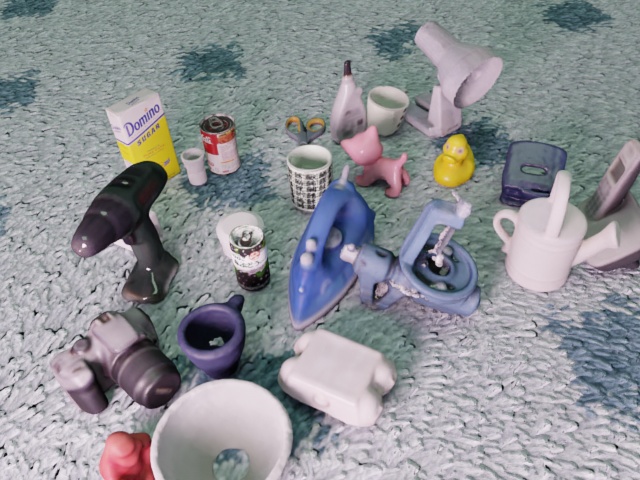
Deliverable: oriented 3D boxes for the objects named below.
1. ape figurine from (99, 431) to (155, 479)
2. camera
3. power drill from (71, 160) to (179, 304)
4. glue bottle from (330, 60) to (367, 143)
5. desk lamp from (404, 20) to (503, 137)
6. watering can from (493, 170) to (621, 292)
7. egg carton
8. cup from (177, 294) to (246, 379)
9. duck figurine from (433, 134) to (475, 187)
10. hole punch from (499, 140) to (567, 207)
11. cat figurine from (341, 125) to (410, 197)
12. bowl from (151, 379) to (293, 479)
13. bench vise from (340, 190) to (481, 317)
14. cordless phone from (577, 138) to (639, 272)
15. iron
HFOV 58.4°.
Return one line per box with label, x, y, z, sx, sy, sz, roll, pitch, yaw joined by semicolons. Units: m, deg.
ape figurine;-0.233;0.263;0.688;0.076;0.092;0.078;19;50;20
camera;-0.267;0.171;0.774;0.136;0.101;0.143;32;55;29
power drill;-0.283;-0.003;0.869;0.075;0.209;0.229;4;46;7
glue bottle;0.057;-0.281;1.152;0.078;0.173;0.037;-24;49;-20
desk lamp;0.250;-0.316;1.149;0.118;0.214;0.202;-28;51;-22
watering can;0.357;-0.020;0.868;0.173;0.194;0.101;-1;46;2
egg carton;0.023;0.184;0.770;0.150;0.069;0.107;18;49;19
cup;-0.138;0.140;0.802;0.091;0.095;0.118;18;49;19
duck figurine;0.259;-0.162;1.088;0.077;0.086;0.105;23;51;24
hole punch;0.385;-0.116;1.033;0.108;0.091;0.101;11;47;14
cat figurine;0.105;-0.155;1.064;0.127;0.118;0.067;20;50;21
bowl;-0.115;0.260;0.699;0.167;0.075;0.167;-1;46;1
bench vise;0.134;0.026;0.814;0.207;0.220;0.121;-3;46;-1
cordless phone;0.473;-0.053;0.902;0.094;0.185;0.147;-2;46;1
iron;0.008;0.003;0.898;0.118;0.141;0.258;13;48;15
